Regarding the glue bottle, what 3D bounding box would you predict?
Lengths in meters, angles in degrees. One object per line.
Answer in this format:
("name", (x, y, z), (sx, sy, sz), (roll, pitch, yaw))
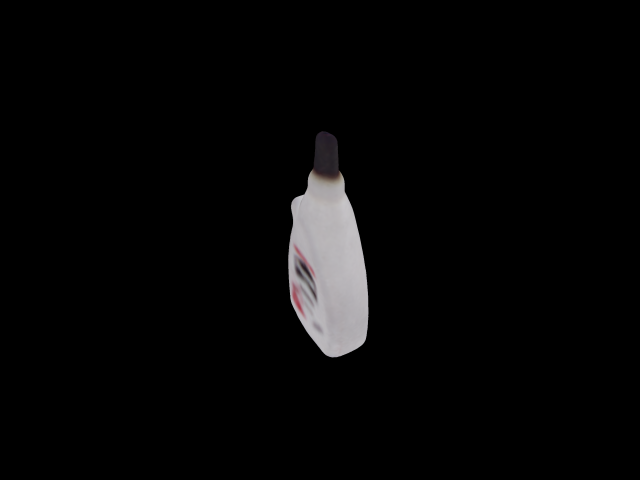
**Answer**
("glue bottle", (0.004, 0.001, 0.400), (0.037, 0.173, 0.078), (-22, 44, -23))
